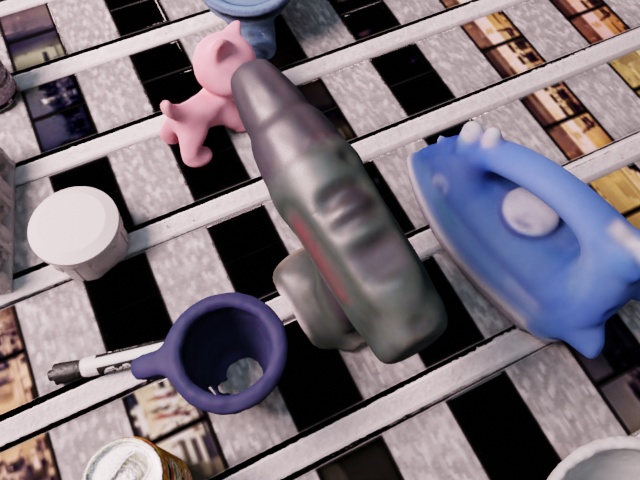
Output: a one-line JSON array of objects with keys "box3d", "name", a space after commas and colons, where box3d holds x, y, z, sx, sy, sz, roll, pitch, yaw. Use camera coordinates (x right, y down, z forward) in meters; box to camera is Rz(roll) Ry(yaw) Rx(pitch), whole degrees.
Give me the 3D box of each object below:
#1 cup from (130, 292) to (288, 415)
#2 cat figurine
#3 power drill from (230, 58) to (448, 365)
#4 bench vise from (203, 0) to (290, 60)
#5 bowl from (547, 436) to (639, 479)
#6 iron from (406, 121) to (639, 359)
[{"box3d": [-0.082, 0.102, 0.459, 0.118, 0.095, 0.091, -10, 64, -6], "name": "cup"}, {"box3d": [-0.109, -0.154, 0.572, 0.067, 0.118, 0.128, 39, 69, 17], "name": "cat figurine"}, {"box3d": [0.004, 0.002, 0.447, 0.076, 0.208, 0.229, -30, 68, -14], "name": "power drill"}, {"box3d": [-0.094, -0.328, 0.602, 0.121, 0.220, 0.207, -22, 66, -11], "name": "bench vise"}, {"box3d": [0.224, 0.233, 0.411, 0.167, 0.075, 0.167, 0, 64, -1], "name": "bowl"}, {"box3d": [0.178, -0.028, 0.501, 0.119, 0.141, 0.258, -39, 70, -18], "name": "iron"}]
